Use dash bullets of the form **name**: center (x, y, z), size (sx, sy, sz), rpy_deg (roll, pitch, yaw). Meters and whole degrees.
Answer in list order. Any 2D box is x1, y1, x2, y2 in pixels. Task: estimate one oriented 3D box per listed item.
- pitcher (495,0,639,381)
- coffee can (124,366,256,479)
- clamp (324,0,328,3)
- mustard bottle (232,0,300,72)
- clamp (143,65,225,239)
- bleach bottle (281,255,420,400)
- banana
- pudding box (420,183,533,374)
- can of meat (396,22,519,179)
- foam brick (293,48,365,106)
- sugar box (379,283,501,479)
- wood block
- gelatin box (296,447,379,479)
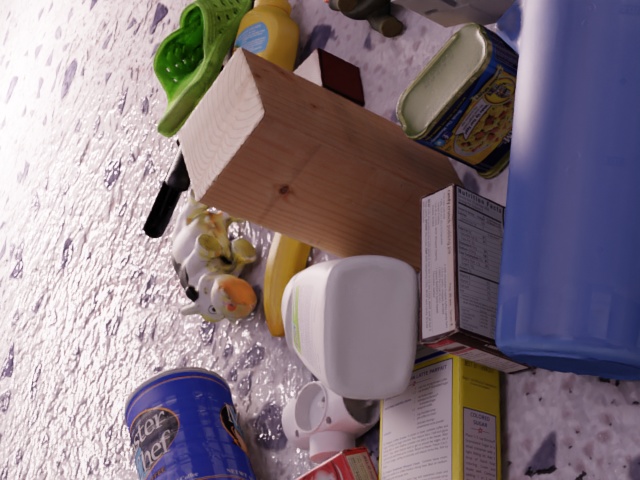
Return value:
- **pitcher**: center (0.186, -0.040, 0.653), size (0.149, 0.144, 0.243), rpy_deg (-14, 64, 65)
- **coffee can**: center (-0.115, 0.198, 0.957), size (0.103, 0.102, 0.140), rpy_deg (-52, 37, 24)
- **clamp**: center (0.051, -0.314, 1.059), size (0.120, 0.039, 0.171), rpy_deg (9, 85, 63)
- **mustard bottle**: center (-0.062, -0.184, 1.130), size (0.096, 0.058, 0.191), rpy_deg (-17, 59, 56)
- **clamp**: center (-0.145, -0.106, 1.200), size (0.165, 0.036, 0.210), rpy_deg (-49, 20, 57)
- **bleach bottle**: center (0.010, 0.056, 0.840), size (0.251, 0.068, 0.102), rpy_deg (-166, 78, -78)
- **banana**: center (-0.013, -0.009, 0.984), size (0.198, 0.037, 0.070), rpy_deg (-63, 33, 9)
- **pudding box**: center (0.112, 0.027, 0.739), size (0.039, 0.089, 0.113), rpy_deg (-29, 50, 46)
- **can of meat**: center (0.120, -0.105, 0.806), size (0.102, 0.083, 0.057), rpy_deg (-49, 39, 29)
- **foam brick**: center (-0.003, -0.135, 1.027), size (0.078, 0.051, 0.053), rpy_deg (-39, 45, 37)
- **sugar box**: center (0.086, 0.116, 0.770), size (0.094, 0.048, 0.176), rpy_deg (-28, 48, 49)
- **wood block**: center (0.007, -0.053, 0.828), size (0.091, 0.205, 0.090), rpy_deg (-50, 38, 26)
- **gelatin box**: center (0.018, 0.211, 0.803), size (0.073, 0.030, 0.089), rpy_deg (-39, 65, 37)
